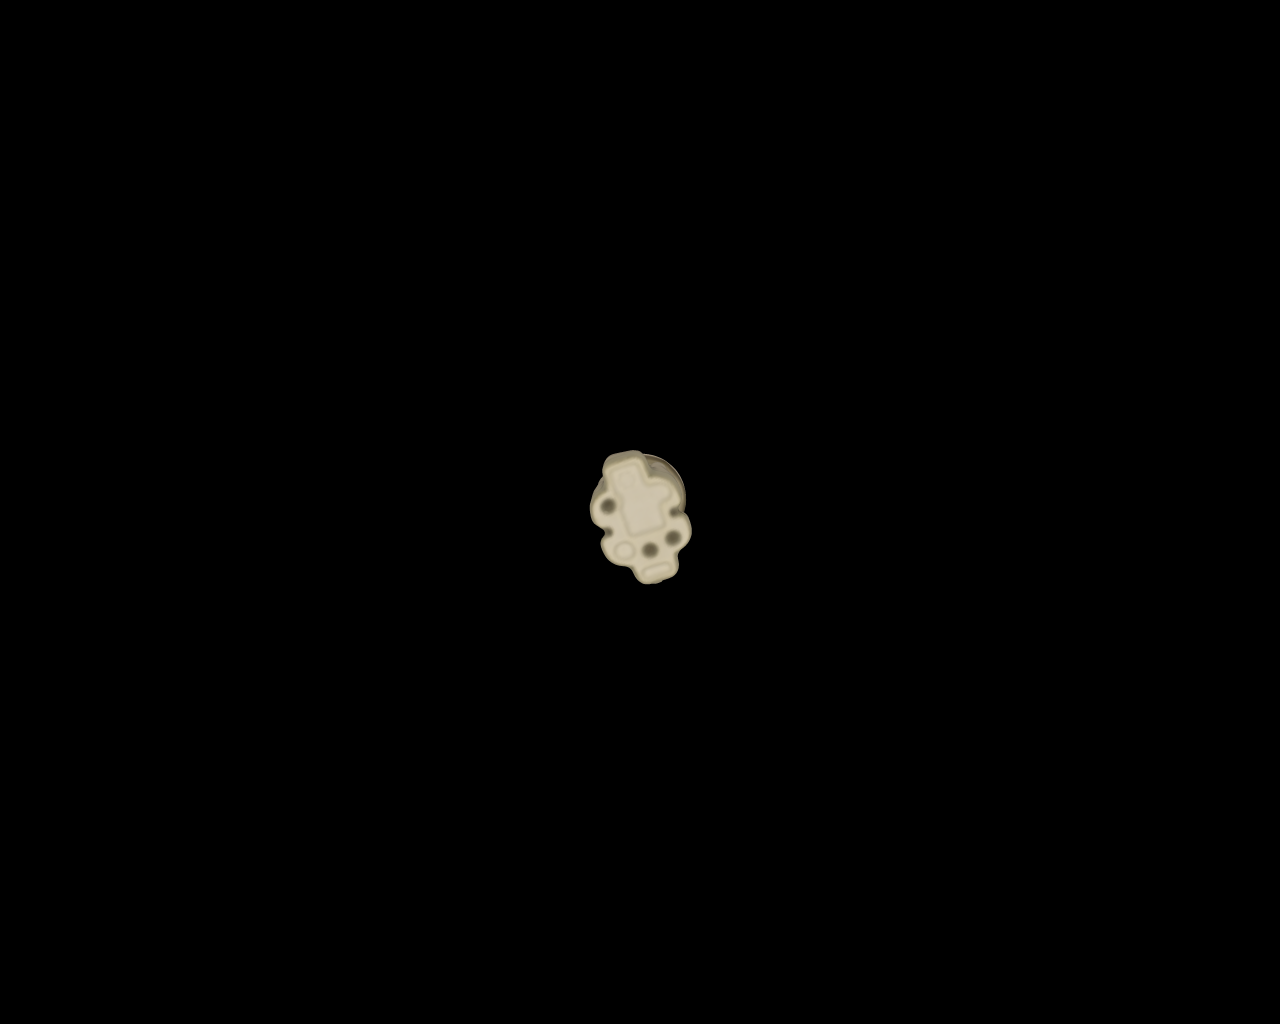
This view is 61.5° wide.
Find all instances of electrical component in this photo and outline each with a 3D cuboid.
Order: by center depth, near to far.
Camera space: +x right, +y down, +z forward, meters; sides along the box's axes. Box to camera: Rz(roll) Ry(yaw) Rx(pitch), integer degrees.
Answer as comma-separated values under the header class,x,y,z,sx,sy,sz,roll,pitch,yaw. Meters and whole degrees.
class,x,y,z,sx,sy,sz,roll,pitch,yaw
electrical component,0.001,-0.003,0.650,0.058,0.078,0.057,-17,16,5
